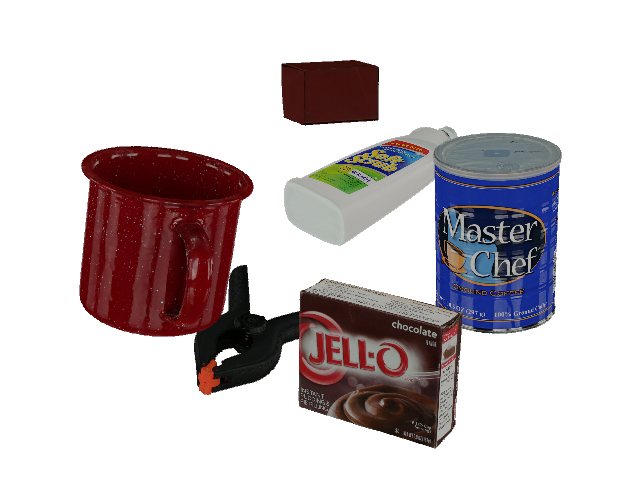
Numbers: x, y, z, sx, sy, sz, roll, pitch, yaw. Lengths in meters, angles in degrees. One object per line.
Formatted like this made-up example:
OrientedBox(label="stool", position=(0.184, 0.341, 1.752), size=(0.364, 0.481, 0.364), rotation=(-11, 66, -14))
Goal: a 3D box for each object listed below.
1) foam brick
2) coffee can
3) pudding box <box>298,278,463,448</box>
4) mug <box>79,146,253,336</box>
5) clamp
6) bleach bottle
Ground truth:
OrientedBox(label="foam brick", position=(0.009, -0.137, 0.984), size=(0.078, 0.051, 0.053), rotation=(-6, 18, -23))
OrientedBox(label="coffee can", position=(0.146, -0.008, 0.889), size=(0.103, 0.140, 0.103), rotation=(-3, 23, 1))
OrientedBox(label="pudding box", position=(0.039, 0.082, 0.736), size=(0.114, 0.090, 0.039), rotation=(11, 23, 27))
OrientedBox(label="mug", position=(-0.083, 0.005, 0.579), size=(0.093, 0.081, 0.117), rotation=(-1, 23, -28))
OrientedBox(label="clamp", position=(-0.071, 0.080, 0.997), size=(0.120, 0.039, 0.171), rotation=(22, 33, 28))
OrientedBox(label="bleach bottle", position=(0.076, -0.084, 1.322), size=(0.103, 0.068, 0.250), rotation=(27, 45, 35))
